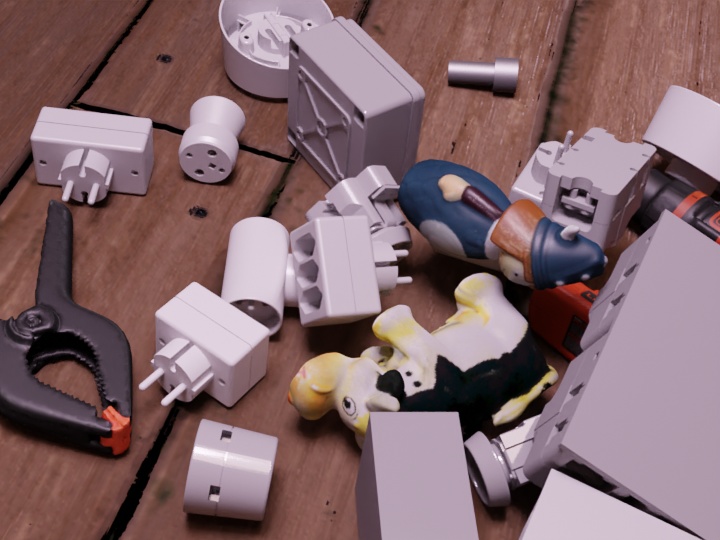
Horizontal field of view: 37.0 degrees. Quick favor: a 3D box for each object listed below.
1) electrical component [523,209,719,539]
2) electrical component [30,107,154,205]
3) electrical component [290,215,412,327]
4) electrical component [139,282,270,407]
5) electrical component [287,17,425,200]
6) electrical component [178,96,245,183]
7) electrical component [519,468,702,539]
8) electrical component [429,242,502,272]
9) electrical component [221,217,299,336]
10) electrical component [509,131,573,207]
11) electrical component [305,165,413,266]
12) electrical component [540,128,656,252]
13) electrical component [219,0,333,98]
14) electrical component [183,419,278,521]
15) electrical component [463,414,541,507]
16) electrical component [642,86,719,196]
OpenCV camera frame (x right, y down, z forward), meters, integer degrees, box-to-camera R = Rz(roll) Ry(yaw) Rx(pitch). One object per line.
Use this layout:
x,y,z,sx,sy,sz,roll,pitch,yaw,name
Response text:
0.182,0.069,0.642,0.105,0.060,0.186,34,56,-1,electrical component
-0.202,-0.076,0.802,0.083,0.047,0.075,6,47,-3,electrical component
0.000,0.000,0.719,0.077,0.047,0.065,-4,81,-26,electrical component
-0.108,0.058,0.692,0.066,0.047,0.077,31,49,19,electrical component
-0.007,-0.118,0.828,0.056,0.108,0.108,-25,56,-24,electrical component
-0.116,-0.102,0.840,0.045,0.045,0.055,8,48,-1,electrical component
0.107,0.203,0.526,0.105,0.060,0.186,25,44,11,electrical component
0.104,-0.026,0.798,0.077,0.044,0.079,19,15,37,electrical component
-0.055,0.007,0.750,0.079,0.044,0.077,5,47,-4,electrical component
0.150,-0.073,0.830,0.047,0.076,0.065,25,49,14,electrical component
0.002,-0.029,0.776,0.058,0.078,0.057,-5,59,-56,electrical component
0.164,-0.053,0.752,0.050,0.055,0.089,23,37,22,electrical component
-0.071,-0.196,0.919,0.099,0.064,0.099,4,47,-4,electrical component
-0.076,0.120,0.638,0.047,0.055,0.055,11,47,-3,electrical component
0.097,0.117,0.664,0.055,0.066,0.048,-20,75,-8,electrical component
0.276,-0.092,0.855,0.108,0.060,0.108,31,9,-5,electrical component
